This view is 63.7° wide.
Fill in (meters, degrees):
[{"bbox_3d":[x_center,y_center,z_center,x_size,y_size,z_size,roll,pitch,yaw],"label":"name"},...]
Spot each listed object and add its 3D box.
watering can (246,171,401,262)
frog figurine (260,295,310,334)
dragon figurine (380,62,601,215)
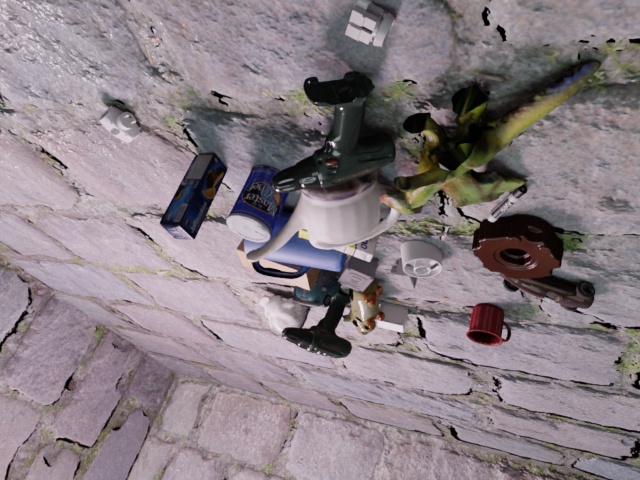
[{"bbox_3d":[0.003,-0.053,1.047,0.348,0.106,0.219,-14,137,-4],"label":"watering can"},{"bbox_3d":[-0.125,0.240,1.729,0.158,0.125,0.136,41,113,-16],"label":"frog figurine"},{"bbox_3d":[0.268,-0.134,0.859,0.407,0.124,0.240,-20,153,30],"label":"dragon figurine"}]
